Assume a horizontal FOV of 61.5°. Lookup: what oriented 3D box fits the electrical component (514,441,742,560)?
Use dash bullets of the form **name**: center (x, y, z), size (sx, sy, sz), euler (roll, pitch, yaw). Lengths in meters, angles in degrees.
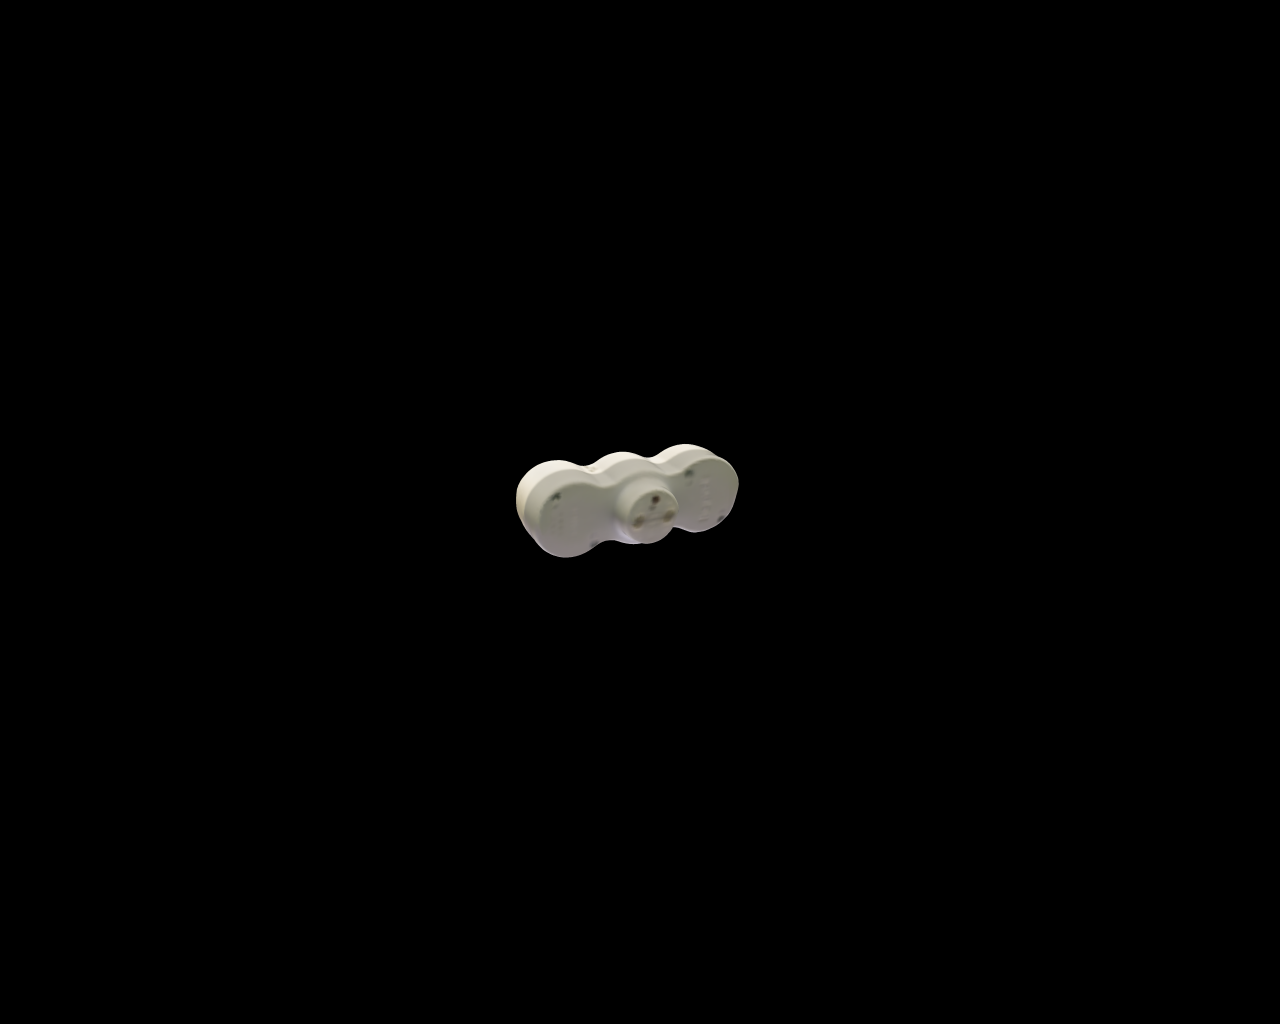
- **electrical component**: center (0.001, -0.003, 0.650), size (0.138, 0.052, 0.074), euler (-10, 24, -22)
